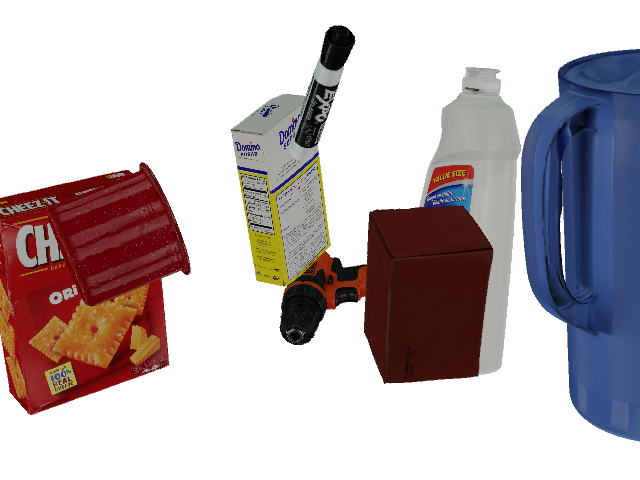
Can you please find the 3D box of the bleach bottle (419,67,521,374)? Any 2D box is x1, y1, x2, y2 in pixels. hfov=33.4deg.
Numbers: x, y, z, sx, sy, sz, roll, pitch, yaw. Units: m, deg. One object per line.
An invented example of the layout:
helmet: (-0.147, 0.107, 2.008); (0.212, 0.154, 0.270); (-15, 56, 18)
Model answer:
bleach bottle: (0.118, -0.019, 0.897); (0.068, 0.251, 0.103); (-4, 16, -30)

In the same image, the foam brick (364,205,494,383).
foam brick: (0.053, 0.027, 0.548); (0.053, 0.078, 0.051); (-3, 31, -9)

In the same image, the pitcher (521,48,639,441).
pitcher: (0.209, 0.005, 0.683); (0.149, 0.243, 0.144); (3, 21, 16)

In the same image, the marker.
marker: (0.000, -0.095, 0.694); (0.020, 0.020, 0.121); (0, -32, -15)

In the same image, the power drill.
power drill: (0.050, 0.062, 1.231); (0.188, 0.057, 0.184); (0, 28, 8)

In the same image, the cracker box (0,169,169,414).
cracker box: (-0.247, 0.052, 1.097); (0.163, 0.214, 0.072); (-16, 27, -31)

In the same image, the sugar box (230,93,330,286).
sugar box: (-0.038, -0.051, 1.084); (0.048, 0.176, 0.093); (10, 34, 31)

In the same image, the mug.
mug: (-0.158, -0.004, 0.817); (0.081, 0.093, 0.117); (-23, 21, -15)
